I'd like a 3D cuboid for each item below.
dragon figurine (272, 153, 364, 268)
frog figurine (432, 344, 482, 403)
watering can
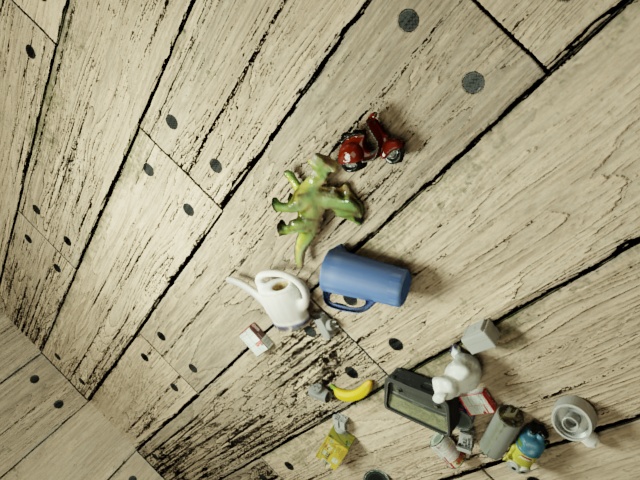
[{"bbox_3d":[0.004,-0.074,1.462,0.243,0.125,0.401,4,129,22],"label":"dragon figurine"},{"bbox_3d":[0.385,0.394,1.447,0.123,0.162,0.134,26,129,14],"label":"frog figurine"},{"bbox_3d":[-0.158,0.197,1.721,0.346,0.106,0.221,-5,115,40],"label":"watering can"}]
